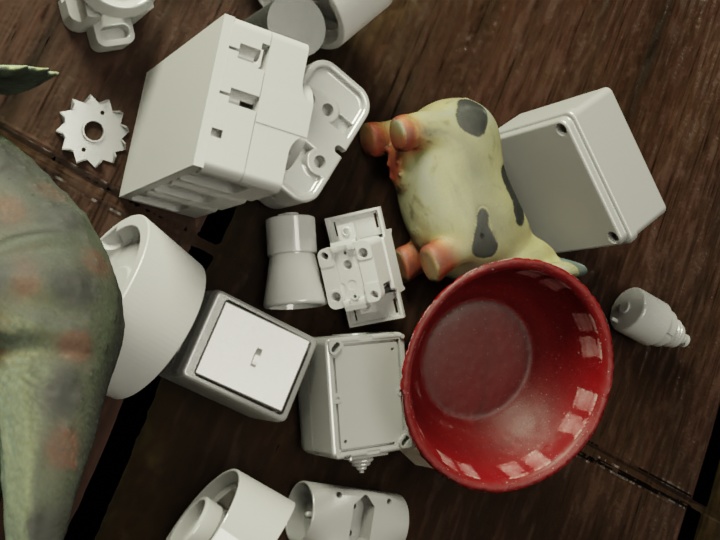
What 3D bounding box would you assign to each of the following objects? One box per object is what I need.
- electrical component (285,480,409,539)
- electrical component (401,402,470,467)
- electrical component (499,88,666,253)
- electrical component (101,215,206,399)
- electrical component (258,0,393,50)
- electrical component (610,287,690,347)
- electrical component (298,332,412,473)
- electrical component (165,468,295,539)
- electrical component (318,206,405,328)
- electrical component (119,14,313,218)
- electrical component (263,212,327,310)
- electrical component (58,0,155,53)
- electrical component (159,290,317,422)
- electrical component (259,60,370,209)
[{"bbox_3d":[-0.012,0.191,0.751,0.077,0.043,0.079,14,80,-27],"label":"electrical component"},{"bbox_3d":[0.076,0.115,0.802,0.076,0.047,0.083,45,68,-19],"label":"electrical component"},{"bbox_3d":[0.161,-0.072,0.826,0.056,0.109,0.108,-35,103,-29],"label":"electrical component"},{"bbox_3d":[-0.139,0.027,0.658,0.060,0.108,0.108,37,71,-28],"label":"electrical component"},{"bbox_3d":[-0.037,-0.198,0.728,0.108,0.108,0.060,47,73,-18],"label":"electrical component"},{"bbox_3d":[0.247,0.045,0.905,0.078,0.040,0.040,27,75,-25],"label":"electrical component"},{"bbox_3d":[-0.007,0.092,0.750,0.062,0.061,0.096,-3,88,-29],"label":"electrical component"},{"bbox_3d":[-0.085,0.178,0.684,0.064,0.099,0.099,40,69,-15],"label":"electrical component"},{"bbox_3d":[0.000,0.000,0.753,0.064,0.042,0.081,-26,103,-72],"label":"electrical component"},{"bbox_3d":[-0.090,-0.087,0.664,0.062,0.150,0.089,15,80,-26],"label":"electrical component"},{"bbox_3d":[-0.047,-0.007,0.746,0.044,0.044,0.065,0,82,-29],"label":"electrical component"},{"bbox_3d":[-0.161,-0.184,0.685,0.058,0.057,0.078,-16,95,-29],"label":"electrical component"},{"bbox_3d":[-0.085,0.054,0.709,0.096,0.061,0.061,29,74,-24],"label":"electrical component"},{"bbox_3d":[-0.044,-0.091,0.742,0.054,0.059,0.095,38,70,-22],"label":"electrical component"}]
